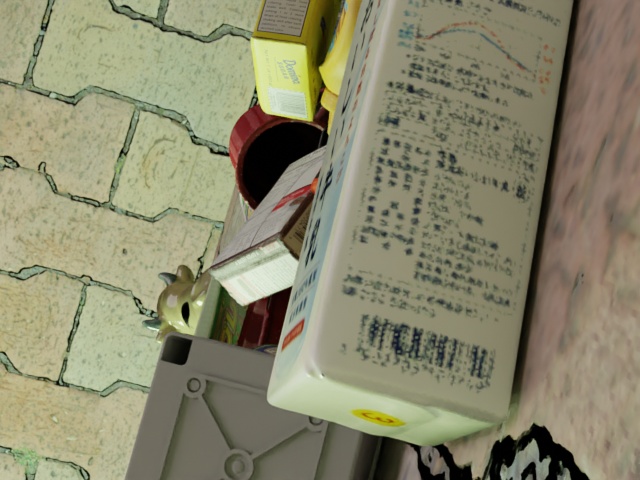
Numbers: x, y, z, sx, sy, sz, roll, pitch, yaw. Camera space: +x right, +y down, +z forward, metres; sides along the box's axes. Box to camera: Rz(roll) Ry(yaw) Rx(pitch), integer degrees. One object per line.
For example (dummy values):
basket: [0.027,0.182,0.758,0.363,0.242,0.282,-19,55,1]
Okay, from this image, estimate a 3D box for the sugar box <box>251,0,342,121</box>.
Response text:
sugar box: [-0.008,-0.186,0.790,0.093,0.048,0.176,86,-162,-62]

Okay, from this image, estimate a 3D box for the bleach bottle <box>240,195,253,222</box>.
bleach bottle: [-0.034,-0.036,1.026,0.251,0.068,0.103,-109,39,-72]

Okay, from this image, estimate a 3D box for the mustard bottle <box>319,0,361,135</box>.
mustard bottle: [0.042,-0.158,0.730,0.096,0.058,0.192,-65,-6,-68]

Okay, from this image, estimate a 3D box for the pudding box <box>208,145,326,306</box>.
pudding box: [-0.010,-0.016,0.682,0.090,0.039,0.113,-26,22,52]

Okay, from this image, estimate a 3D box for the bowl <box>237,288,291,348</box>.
bowl: [-0.030,0.095,0.748,0.162,0.055,0.162,-165,91,-82]

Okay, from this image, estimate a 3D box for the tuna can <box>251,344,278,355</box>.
tuna can: [-0.030,0.108,0.639,0.085,0.034,0.086,-29,-50,-43]

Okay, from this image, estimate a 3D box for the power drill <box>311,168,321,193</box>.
power drill: [0.053,-0.106,0.574,0.184,0.057,0.187,172,116,-86]

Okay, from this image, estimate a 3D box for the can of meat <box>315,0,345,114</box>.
can of meat: [0.015,-0.164,0.945,0.102,0.057,0.084,114,167,-46]

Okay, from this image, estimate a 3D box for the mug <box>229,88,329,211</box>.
mug: [-0.026,-0.081,0.907,0.117,0.093,0.081,-54,23,9]

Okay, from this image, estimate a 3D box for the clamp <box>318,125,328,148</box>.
clamp: [-0.005,0.001,0.830,0.120,0.039,0.171,-78,2,-72]
